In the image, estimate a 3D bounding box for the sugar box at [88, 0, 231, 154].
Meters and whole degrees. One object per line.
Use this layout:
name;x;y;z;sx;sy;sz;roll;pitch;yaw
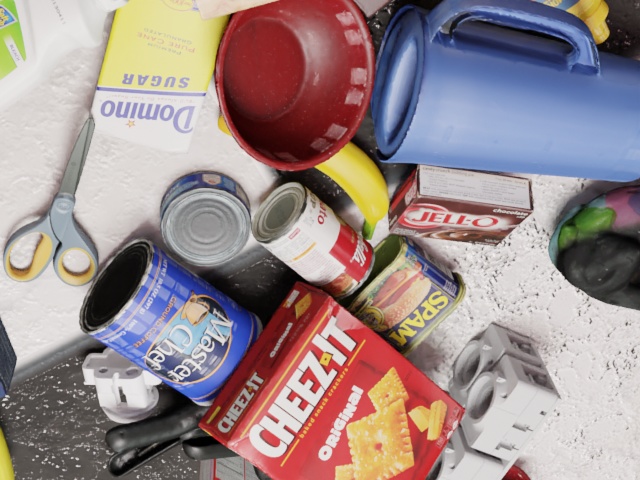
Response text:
sugar box;-0.132;-0.164;0.900;0.093;0.048;0.176;13;116;-13

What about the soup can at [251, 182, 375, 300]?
soup can;-0.007;0.001;0.990;0.068;0.068;0.102;-39;124;15

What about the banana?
banana;0.000;-0.070;0.975;0.197;0.037;0.070;37;109;-24

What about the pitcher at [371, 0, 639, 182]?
pitcher;0.174;-0.123;0.913;0.242;0.149;0.145;6;97;-15

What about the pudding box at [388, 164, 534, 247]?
pudding box;0.128;-0.031;0.988;0.113;0.039;0.090;5;159;-12

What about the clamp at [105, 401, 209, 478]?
clamp;-0.140;0.185;1.070;0.171;0.120;0.039;-26;76;-11

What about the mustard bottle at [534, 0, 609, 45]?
mustard bottle;0.184;-0.236;0.891;0.096;0.058;0.191;-41;117;9

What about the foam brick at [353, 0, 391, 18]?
foam brick;0.052;-0.233;0.880;0.078;0.051;0.053;-37;118;14

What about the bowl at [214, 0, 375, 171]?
bowl;-0.032;-0.141;0.897;0.161;0.055;0.162;-10;108;-36

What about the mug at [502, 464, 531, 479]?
mug;0.200;0.310;1.179;0.093;0.117;0.081;-34;133;-32

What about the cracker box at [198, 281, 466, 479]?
cracker box;0.019;0.168;1.006;0.213;0.072;0.164;41;77;-30

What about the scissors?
scissors;-0.218;-0.022;0.969;0.096;0.016;0.202;27;124;-28

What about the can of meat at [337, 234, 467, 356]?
can of meat;0.077;0.052;1.045;0.084;0.057;0.102;37;109;-22

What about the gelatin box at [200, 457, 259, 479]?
gelatin box;-0.090;0.245;1.115;0.073;0.089;0.030;34;113;-23

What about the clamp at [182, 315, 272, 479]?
clamp;-0.053;0.198;1.083;0.164;0.036;0.210;-49;136;-27

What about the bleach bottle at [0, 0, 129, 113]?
bleach bottle;-0.267;-0.146;0.864;0.251;0.068;0.102;-22;103;12

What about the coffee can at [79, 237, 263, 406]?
coffee can;-0.138;0.078;0.999;0.103;0.103;0.140;-43;120;16

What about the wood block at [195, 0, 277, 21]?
wood block;-0.001;-0.244;0.784;0.206;0.090;0.091;-15;125;5

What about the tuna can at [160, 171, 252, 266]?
tuna can;-0.106;-0.019;0.993;0.086;0.034;0.086;-3;120;-6
